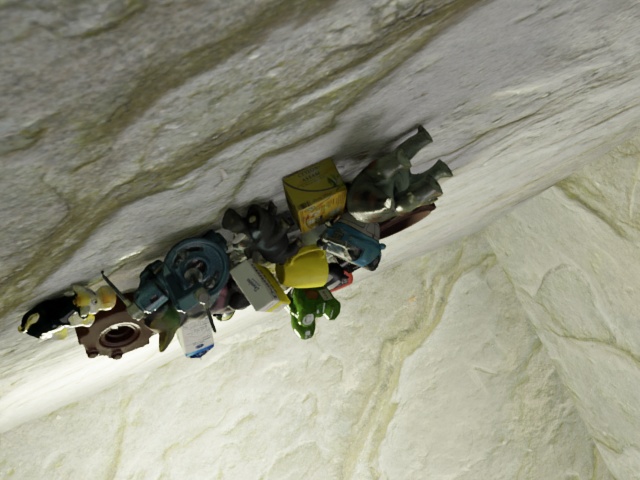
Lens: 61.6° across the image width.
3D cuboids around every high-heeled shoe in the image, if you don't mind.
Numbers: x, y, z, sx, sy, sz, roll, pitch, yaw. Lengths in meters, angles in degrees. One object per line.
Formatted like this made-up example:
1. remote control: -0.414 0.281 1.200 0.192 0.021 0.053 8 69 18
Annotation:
1. high-heeled shoe: -0.030 0.126 1.507 0.249 0.086 0.145 -25 158 27

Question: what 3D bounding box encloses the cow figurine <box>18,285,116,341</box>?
1. cow figurine: -0.462 0.126 0.981 0.167 0.068 0.098 -28 163 13

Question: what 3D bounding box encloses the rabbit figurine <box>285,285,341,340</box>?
1. rabbit figurine: -0.046 0.191 1.436 0.121 0.159 0.170 -18 142 -35

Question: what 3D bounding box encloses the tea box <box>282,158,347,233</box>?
1. tea box: -0.009 -0.077 0.988 0.098 0.068 0.169 -26 168 -7

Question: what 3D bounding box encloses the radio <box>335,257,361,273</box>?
1. radio: 0.067 0.013 1.421 0.073 0.131 0.229 -28 169 5

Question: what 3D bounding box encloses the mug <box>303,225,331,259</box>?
1. mug: -0.003 -0.004 1.254 0.081 0.107 0.109 -29 166 29

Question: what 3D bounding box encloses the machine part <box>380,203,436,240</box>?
1. machine part: 0.195 -0.072 1.425 0.201 0.087 0.201 -30 170 23

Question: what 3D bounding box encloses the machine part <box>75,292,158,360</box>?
1. machine part: -0.445 0.193 1.184 0.179 0.056 0.179 -19 141 -16

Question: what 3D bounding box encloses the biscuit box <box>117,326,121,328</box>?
1. biscuit box: -0.391 0.157 1.294 0.203 0.059 0.063 -23 170 -14

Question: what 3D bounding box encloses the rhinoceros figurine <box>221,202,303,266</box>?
1. rhinoceros figurine: -0.111 -0.012 1.002 0.112 0.073 0.190 -39 148 6

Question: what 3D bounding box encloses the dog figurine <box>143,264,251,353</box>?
1. dog figurine: -0.257 0.139 1.122 0.219 0.109 0.191 -49 131 4

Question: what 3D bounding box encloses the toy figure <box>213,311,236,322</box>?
1. toy figure: -0.247 0.160 1.331 0.082 0.089 0.180 -44 -177 -22

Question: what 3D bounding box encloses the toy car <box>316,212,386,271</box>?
1. toy car: 0.066 -0.006 1.059 0.161 0.109 0.103 32 80 -60

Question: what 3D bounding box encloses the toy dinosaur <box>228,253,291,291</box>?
1. toy dinosaur: -0.141 0.080 1.395 0.198 0.105 0.471 -37 164 20

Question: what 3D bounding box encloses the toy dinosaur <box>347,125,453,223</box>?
1. toy dinosaur: 0.113 -0.085 0.929 0.192 0.131 0.405 -39 174 31

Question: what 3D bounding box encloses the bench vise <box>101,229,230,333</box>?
1. bench vise: -0.247 0.075 0.945 0.224 0.128 0.241 -30 -156 -14

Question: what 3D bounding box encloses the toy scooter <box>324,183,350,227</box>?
1. toy scooter: 0.055 -0.058 1.172 0.135 0.075 0.184 -45 167 21
